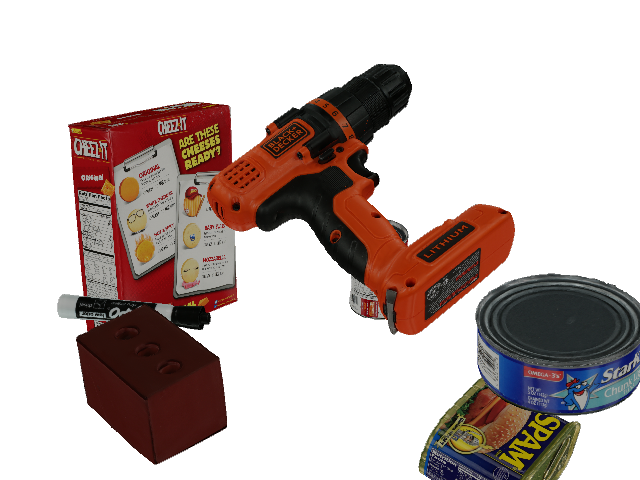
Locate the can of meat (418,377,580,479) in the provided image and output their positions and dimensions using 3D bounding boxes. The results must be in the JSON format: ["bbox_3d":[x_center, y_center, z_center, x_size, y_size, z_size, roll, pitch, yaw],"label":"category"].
[{"bbox_3d":[0.136,0.160,0.815,0.084,0.057,0.101,27,40,28],"label":"can of meat"}]

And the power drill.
[{"bbox_3d":[0.042,-0.035,0.745,0.184,0.057,0.188,-39,57,-19],"label":"power drill"}]

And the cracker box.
[{"bbox_3d":[-0.164,-0.022,1.074,0.072,0.214,0.163,10,20,37],"label":"cracker box"}]

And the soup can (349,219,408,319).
[{"bbox_3d":[0.068,0.035,1.265,0.068,0.102,0.068,0,32,0],"label":"soup can"}]

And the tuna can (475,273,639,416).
[{"bbox_3d":[0.123,0.053,0.551,0.086,0.034,0.086,-4,28,2],"label":"tuna can"}]

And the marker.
[{"bbox_3d":[-0.145,0.056,0.829,0.121,0.020,0.020,4,1,10],"label":"marker"}]

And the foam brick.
[{"bbox_3d":[-0.100,0.084,0.629,0.052,0.051,0.078,-25,39,-35],"label":"foam brick"}]
